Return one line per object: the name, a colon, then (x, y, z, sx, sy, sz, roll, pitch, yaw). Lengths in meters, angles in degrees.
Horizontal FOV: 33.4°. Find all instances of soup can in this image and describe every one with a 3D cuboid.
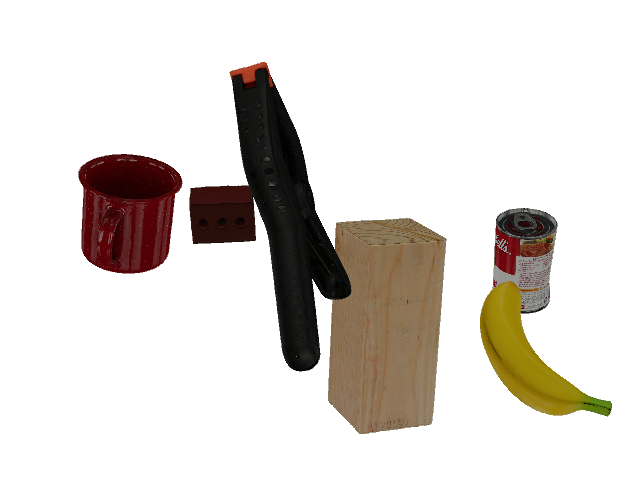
soup can: (0.232, 0.023, 1.215, 0.068, 0.102, 0.068, -2, 30, 1)

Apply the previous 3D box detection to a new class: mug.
mug: (-0.178, -0.017, 0.971, 0.093, 0.081, 0.117, 11, 29, 1)

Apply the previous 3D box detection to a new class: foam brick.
foam brick: (-0.118, -0.032, 1.281, 0.078, 0.053, 0.051, -3, 29, -2)

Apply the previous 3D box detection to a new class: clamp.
clamp: (-0.021, -0.024, 0.780, 0.036, 0.210, 0.164, -13, 6, 13)

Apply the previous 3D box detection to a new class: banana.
banana: (0.176, 0.095, 0.929, 0.069, 0.037, 0.198, 6, 29, -21)

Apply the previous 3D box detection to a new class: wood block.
wood block: (0.069, 0.088, 1.133, 0.090, 0.206, 0.091, -4, 17, -21)
